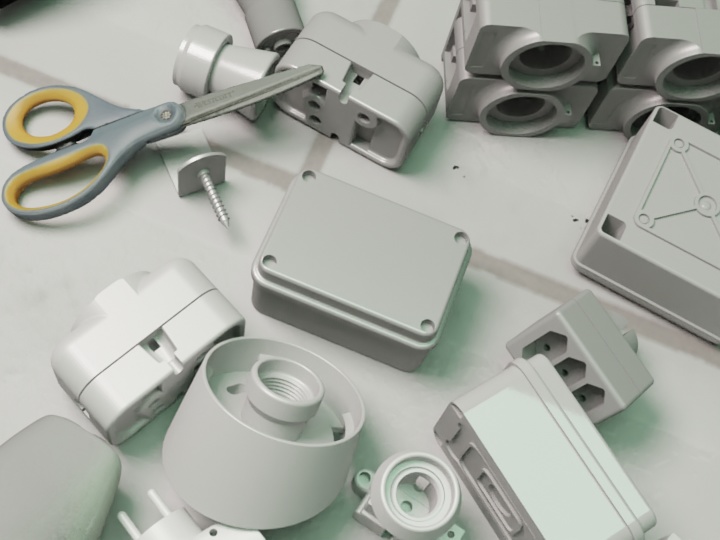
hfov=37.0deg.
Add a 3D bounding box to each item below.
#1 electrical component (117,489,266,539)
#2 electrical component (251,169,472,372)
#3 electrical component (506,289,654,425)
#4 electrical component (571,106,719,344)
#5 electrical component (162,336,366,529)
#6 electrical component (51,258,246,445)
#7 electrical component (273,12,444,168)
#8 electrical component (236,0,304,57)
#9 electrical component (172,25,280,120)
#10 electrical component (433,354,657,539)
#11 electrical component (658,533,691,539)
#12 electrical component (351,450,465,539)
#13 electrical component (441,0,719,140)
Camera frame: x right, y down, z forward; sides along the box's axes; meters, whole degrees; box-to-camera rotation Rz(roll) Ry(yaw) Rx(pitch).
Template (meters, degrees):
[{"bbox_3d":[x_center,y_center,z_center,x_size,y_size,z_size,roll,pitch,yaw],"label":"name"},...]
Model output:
[{"bbox_3d":[-0.093,0.149,0.552,0.077,0.043,0.079,-36,75,-21],"label":"electrical component"},{"bbox_3d":[0.000,0.000,0.624,0.113,0.057,0.078,22,65,2],"label":"electrical component"},{"bbox_3d":[0.137,0.047,0.628,0.077,0.047,0.065,-28,81,-45],"label":"electrical component"},{"bbox_3d":[0.204,-0.028,0.668,0.109,0.056,0.108,29,65,5],"label":"electrical component"},{"bbox_3d":[-0.049,0.083,0.570,0.099,0.064,0.099,18,27,-10],"label":"electrical component"},{"bbox_3d":[-0.118,0.041,0.590,0.095,0.053,0.059,-39,77,-22],"label":"electrical component"},{"bbox_3d":[0.001,-0.116,0.677,0.095,0.053,0.059,29,66,5],"label":"electrical component"},{"bbox_3d":[-0.060,-0.172,0.701,0.044,0.044,0.065,-16,74,-15],"label":"electrical component"},{"bbox_3d":[-0.084,-0.124,0.673,0.055,0.045,0.045,23,65,2],"label":"electrical component"},{"bbox_3d":[0.097,0.110,0.579,0.057,0.078,0.113,-28,73,-16],"label":"electrical component"},{"bbox_3d":[0.158,0.173,0.572,0.048,0.055,0.066,42,67,10],"label":"electrical component"},{"bbox_3d":[0.027,0.124,0.575,0.066,0.055,0.048,33,66,7],"label":"electrical component"},{"bbox_3d":[0.154,-0.135,0.680,0.186,0.105,0.060,2,66,-7],"label":"electrical component"}]
